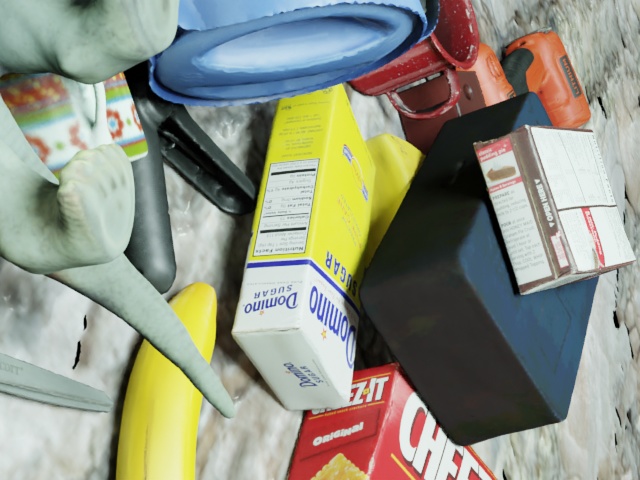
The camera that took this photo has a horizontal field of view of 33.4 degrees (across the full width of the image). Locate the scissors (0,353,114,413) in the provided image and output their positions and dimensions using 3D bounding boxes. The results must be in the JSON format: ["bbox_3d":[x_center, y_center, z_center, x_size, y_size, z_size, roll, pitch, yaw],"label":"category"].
[{"bbox_3d":[-0.162,0.025,0.426,0.201,0.016,0.096,10,67,-54],"label":"scissors"}]

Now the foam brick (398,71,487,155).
[{"bbox_3d":[0.101,-0.087,0.834,0.052,0.051,0.078,-15,87,-57],"label":"foam brick"}]

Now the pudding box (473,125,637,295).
[{"bbox_3d":[0.140,-0.020,0.626,0.113,0.039,0.090,-5,75,-58],"label":"pudding box"}]

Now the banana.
[{"bbox_3d":[-0.070,0.110,0.507,0.069,0.037,0.198,39,44,-64],"label":"banana"}]

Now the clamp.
[{"bbox_3d":[-0.088,-0.065,0.559,0.171,0.039,0.120,71,22,-7],"label":"clamp"}]

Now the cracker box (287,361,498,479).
[{"bbox_3d":[0.043,0.201,0.593,0.164,0.072,0.213,52,37,-29],"label":"cracker box"}]

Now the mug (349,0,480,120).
[{"bbox_3d":[0.062,-0.144,0.777,0.093,0.082,0.117,-33,102,-56],"label":"mug"}]

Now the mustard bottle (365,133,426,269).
[{"bbox_3d":[0.092,-0.007,0.777,0.191,0.058,0.096,19,56,-51],"label":"mustard bottle"}]

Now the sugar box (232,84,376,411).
[{"bbox_3d":[-0.004,0.001,0.624,0.093,0.048,0.176,61,27,-51],"label":"sugar box"}]

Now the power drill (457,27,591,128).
[{"bbox_3d":[0.192,-0.107,0.973,0.187,0.057,0.184,-41,109,-55],"label":"power drill"}]

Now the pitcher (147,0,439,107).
[{"bbox_3d":[-0.030,-0.195,0.522,0.149,0.145,0.243,40,38,-80],"label":"pitcher"}]
